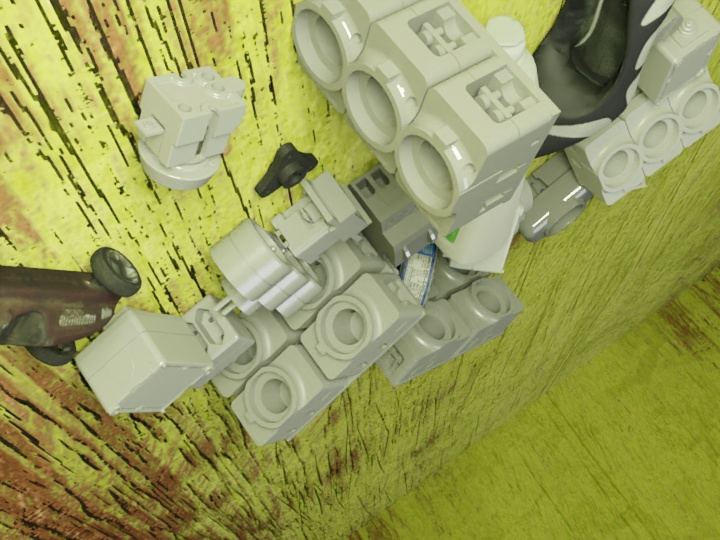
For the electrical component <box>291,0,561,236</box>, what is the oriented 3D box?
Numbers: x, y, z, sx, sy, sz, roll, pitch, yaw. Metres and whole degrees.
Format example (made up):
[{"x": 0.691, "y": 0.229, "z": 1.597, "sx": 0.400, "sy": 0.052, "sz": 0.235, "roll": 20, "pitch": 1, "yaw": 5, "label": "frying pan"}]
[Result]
[{"x": 0.030, "y": -0.105, "z": 0.616, "sx": 0.062, "sy": 0.150, "sz": 0.089, "roll": -30, "pitch": 161, "yaw": -25, "label": "electrical component"}]

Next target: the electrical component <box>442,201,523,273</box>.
[{"x": 0.112, "y": -0.043, "z": 1.023, "sx": 0.061, "sy": 0.061, "sz": 0.096, "roll": 7, "pitch": 130, "yaw": -6, "label": "electrical component"}]

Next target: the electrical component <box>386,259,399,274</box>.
[{"x": 0.000, "y": 0.000, "z": 0.995, "sx": 0.055, "sy": 0.047, "sz": 0.055, "roll": -34, "pitch": 162, "yaw": -12, "label": "electrical component"}]

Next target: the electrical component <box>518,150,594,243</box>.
[{"x": 0.209, "y": -0.077, "z": 1.186, "sx": 0.095, "sy": 0.059, "sz": 0.054, "roll": -40, "pitch": 163, "yaw": 8, "label": "electrical component"}]

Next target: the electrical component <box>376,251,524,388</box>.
[{"x": 0.081, "y": 0.039, "z": 1.154, "sx": 0.186, "sy": 0.105, "sz": 0.060, "roll": -20, "pitch": 156, "yaw": -44, "label": "electrical component"}]

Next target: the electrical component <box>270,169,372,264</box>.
[{"x": -0.032, "y": -0.039, "z": 0.844, "sx": 0.064, "sy": 0.042, "sz": 0.081, "roll": -38, "pitch": 162, "yaw": 7, "label": "electrical component"}]

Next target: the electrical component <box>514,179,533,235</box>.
[{"x": 0.147, "y": -0.059, "z": 1.123, "sx": 0.074, "sy": 0.052, "sz": 0.138, "roll": -29, "pitch": 161, "yaw": -26, "label": "electrical component"}]

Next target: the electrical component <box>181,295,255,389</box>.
[{"x": -0.125, "y": 0.063, "z": 0.912, "sx": 0.066, "sy": 0.047, "sz": 0.077, "roll": -39, "pitch": 163, "yaw": 6, "label": "electrical component"}]

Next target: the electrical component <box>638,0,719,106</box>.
[{"x": 0.289, "y": -0.211, "z": 0.998, "sx": 0.062, "sy": 0.061, "sz": 0.096, "roll": -34, "pitch": 162, "yaw": -9, "label": "electrical component"}]

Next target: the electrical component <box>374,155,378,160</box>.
[{"x": 0.021, "y": -0.111, "z": 0.755, "sx": 0.055, "sy": 0.047, "sz": 0.055, "roll": -34, "pitch": 162, "yaw": -12, "label": "electrical component"}]

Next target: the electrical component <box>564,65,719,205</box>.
[{"x": 0.287, "y": -0.147, "z": 1.095, "sx": 0.150, "sy": 0.061, "sz": 0.089, "roll": -37, "pitch": 133, "yaw": -2, "label": "electrical component"}]

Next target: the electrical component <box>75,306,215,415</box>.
[{"x": -0.163, "y": 0.069, "z": 0.830, "sx": 0.062, "sy": 0.061, "sz": 0.096, "roll": -41, "pitch": 162, "yaw": 12, "label": "electrical component"}]

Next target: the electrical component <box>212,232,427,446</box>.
[{"x": -0.048, "y": 0.058, "z": 0.954, "sx": 0.186, "sy": 0.105, "sz": 0.060, "roll": -45, "pitch": 161, "yaw": 21, "label": "electrical component"}]

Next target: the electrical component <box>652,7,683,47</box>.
[{"x": 0.248, "y": -0.220, "z": 0.922, "sx": 0.040, "sy": 0.046, "sz": 0.040, "roll": -34, "pitch": 162, "yaw": -12, "label": "electrical component"}]

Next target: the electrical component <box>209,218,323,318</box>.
[{"x": -0.085, "y": 0.011, "z": 0.850, "sx": 0.074, "sy": 0.052, "sz": 0.138, "roll": -39, "pitch": 163, "yaw": 5, "label": "electrical component"}]

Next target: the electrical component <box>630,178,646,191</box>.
[{"x": 0.282, "y": -0.126, "z": 1.181, "sx": 0.042, "sy": 0.081, "sz": 0.064, "roll": -13, "pitch": -172, "yaw": -7, "label": "electrical component"}]

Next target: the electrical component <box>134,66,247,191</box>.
[{"x": -0.099, "y": -0.079, "z": 0.609, "sx": 0.066, "sy": 0.048, "sz": 0.055, "roll": -22, "pitch": 149, "yaw": -40, "label": "electrical component"}]
